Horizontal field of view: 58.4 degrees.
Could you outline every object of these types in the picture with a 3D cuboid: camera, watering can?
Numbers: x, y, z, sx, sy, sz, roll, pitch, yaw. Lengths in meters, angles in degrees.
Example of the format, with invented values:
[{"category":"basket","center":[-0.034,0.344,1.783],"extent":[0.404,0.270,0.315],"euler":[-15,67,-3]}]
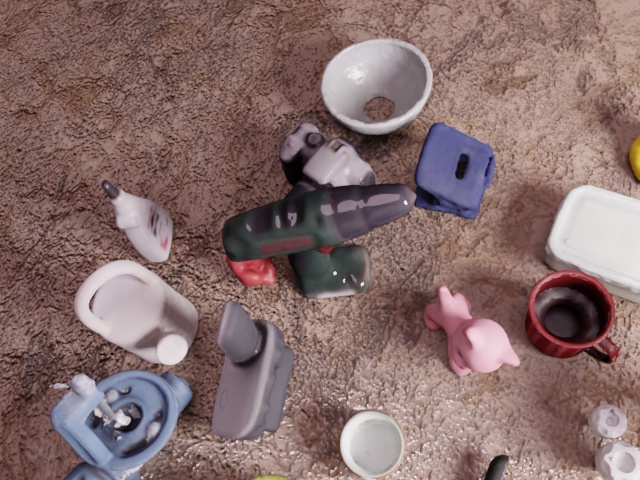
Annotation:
[{"category":"camera","center":[-0.011,-0.082,0.811],"extent":[0.143,0.101,0.137],"euler":[35,77,23]},{"category":"watering can","center":[-0.228,0.089,0.723],"extent":[0.172,0.194,0.101],"euler":[16,70,18]}]

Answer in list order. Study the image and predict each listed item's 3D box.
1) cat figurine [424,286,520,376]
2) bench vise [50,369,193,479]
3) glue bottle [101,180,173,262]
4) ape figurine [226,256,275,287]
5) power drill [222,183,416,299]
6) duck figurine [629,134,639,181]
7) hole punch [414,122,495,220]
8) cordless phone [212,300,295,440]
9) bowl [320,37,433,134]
[{"category":"cat figurine","center":[0.176,0.109,0.679],"extent":[0.067,0.118,0.127],"euler":[-29,64,-3]},{"category":"bench vise","center":[-0.241,0.235,0.644],"extent":[0.121,0.220,0.207],"euler":[10,68,15]},{"category":"glue bottle","center":[-0.256,-0.034,0.797],"extent":[0.037,0.173,0.078],"euler":[-7,65,8]},{"category":"ape figurine","center":[-0.099,0.018,0.788],"extent":[0.076,0.092,0.078],"euler":[23,72,20]},{"category":"power drill","center":[0.007,0.003,0.709],"extent":[0.229,0.209,0.075],"euler":[-8,64,7]},{"category":"duck figurine","center":[0.456,-0.124,0.749],"extent":[0.077,0.086,0.104],"euler":[8,68,15]},{"category":"hole punch","center":[0.186,-0.097,0.786],"extent":[0.101,0.091,0.109],"euler":[14,69,17]},{"category":"cordless phone","center":[-0.099,0.154,0.673],"extent":[0.094,0.185,0.147],"euler":[2,66,12]},{"category":"bowl","center":[0.088,-0.220,0.870],"extent":[0.167,0.075,0.167],"euler":[-4,65,9]}]
